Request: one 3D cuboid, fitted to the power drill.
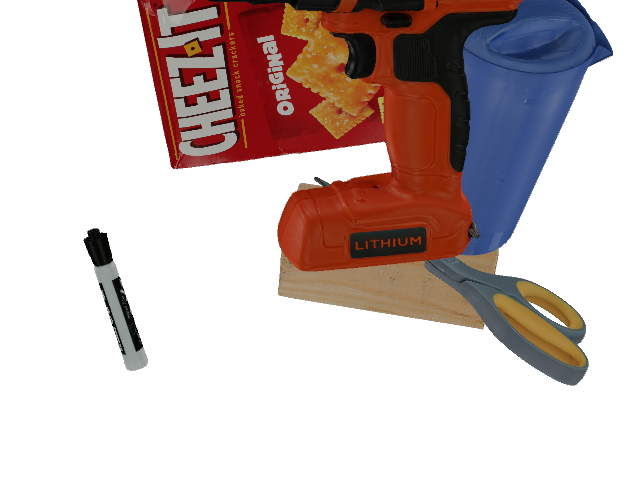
[{"bbox_3d":[0.019,-0.076,0.537,0.184,0.188,0.057,-4,33,-13],"label":"power drill"}]

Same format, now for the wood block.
[{"bbox_3d":[0.069,0.014,1.071,0.206,0.090,0.090,9,29,5],"label":"wood block"}]

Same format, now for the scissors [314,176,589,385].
[{"bbox_3d":[0.091,0.016,0.675,0.202,0.016,0.096,42,28,21],"label":"scissors"}]

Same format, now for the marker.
[{"bbox_3d":[-0.164,0.047,0.857,0.020,0.121,0.020,-13,18,4],"label":"marker"}]

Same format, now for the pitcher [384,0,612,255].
[{"bbox_3d":[0.137,-0.103,0.946,0.149,0.243,0.144,38,53,24],"label":"pitcher"}]

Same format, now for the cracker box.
[{"bbox_3d":[-0.020,-0.145,0.797,0.213,0.164,0.072,-8,44,-3],"label":"cracker box"}]
